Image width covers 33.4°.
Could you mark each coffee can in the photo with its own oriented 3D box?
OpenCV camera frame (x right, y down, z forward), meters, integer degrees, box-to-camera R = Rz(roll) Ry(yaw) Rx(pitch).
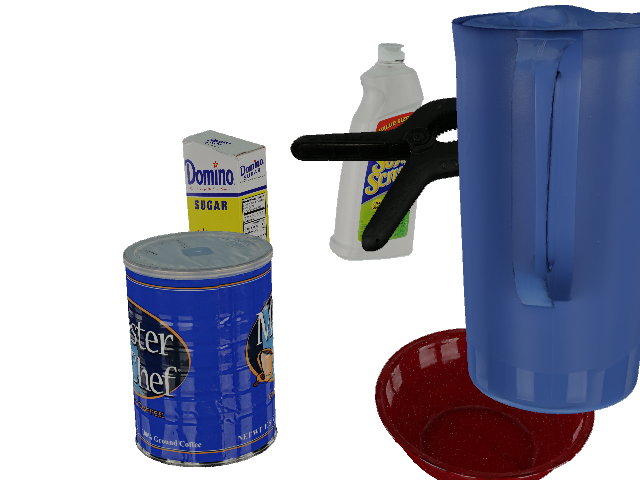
[{"bbox_3d":[-0.083,0.073,0.751,0.103,0.140,0.103,-1,15,0],"label":"coffee can"}]

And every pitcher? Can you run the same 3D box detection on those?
[{"bbox_3d":[0.143,-0.019,0.652,0.149,0.243,0.145,-9,17,-24],"label":"pitcher"}]

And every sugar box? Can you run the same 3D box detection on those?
[{"bbox_3d":[-0.097,-0.019,1.107,0.048,0.176,0.093,-23,30,-38],"label":"sugar box"}]

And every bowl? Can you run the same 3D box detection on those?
[{"bbox_3d":[0.121,0.137,0.806,0.162,0.055,0.162,0,35,0],"label":"bowl"}]

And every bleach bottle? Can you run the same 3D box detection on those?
[{"bbox_3d":[0.068,-0.105,1.261,0.102,0.251,0.068,-4,20,-19],"label":"bleach bottle"}]

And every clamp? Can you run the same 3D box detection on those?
[{"bbox_3d":[0.093,-0.075,0.987,0.210,0.036,0.165,-21,47,-5],"label":"clamp"}]
